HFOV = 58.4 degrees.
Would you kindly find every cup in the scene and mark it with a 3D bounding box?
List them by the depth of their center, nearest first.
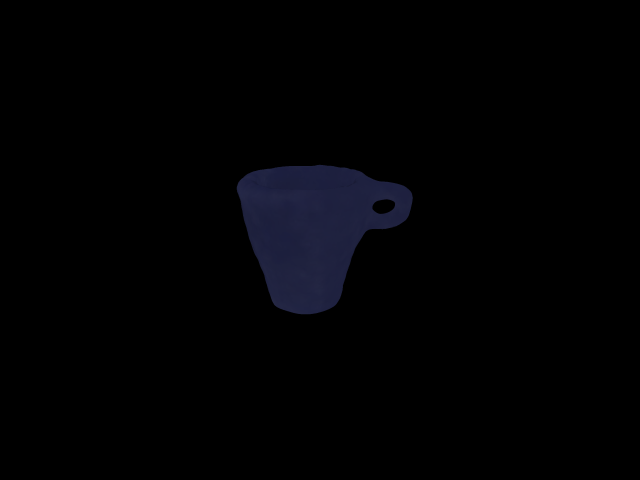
[{"bbox_3d":[0.004,0.001,0.400,0.117,0.095,0.091,1,19,3],"label":"cup"}]
